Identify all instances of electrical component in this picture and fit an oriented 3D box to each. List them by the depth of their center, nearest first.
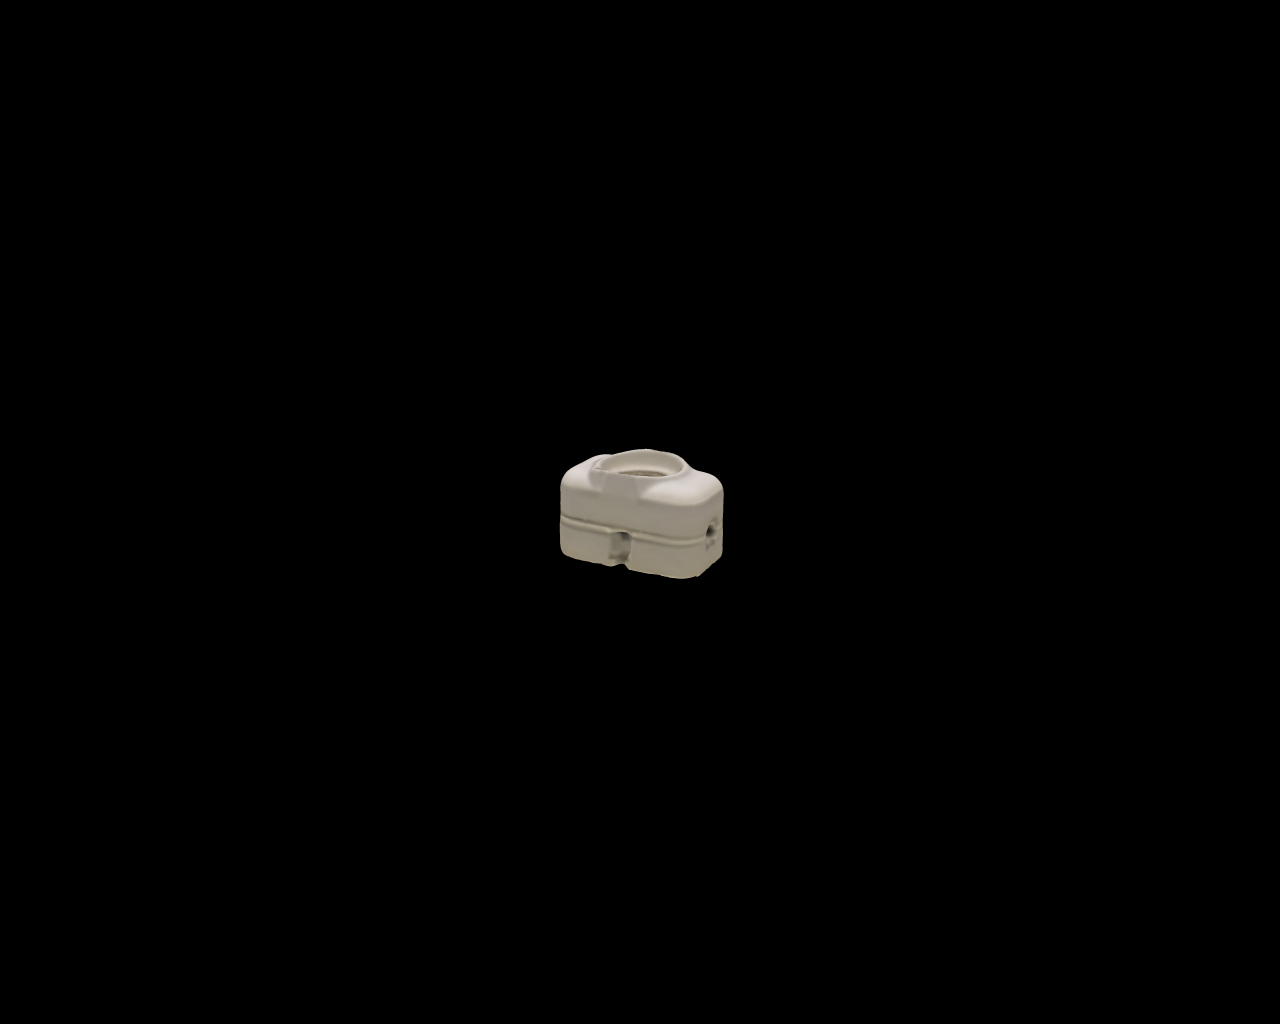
[{"bbox_3d":[0.001,-0.003,0.650,0.095,0.059,0.054,11,23,27],"label":"electrical component"}]
